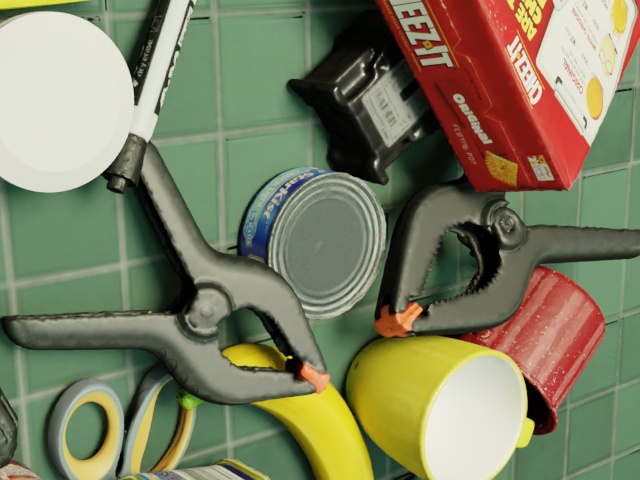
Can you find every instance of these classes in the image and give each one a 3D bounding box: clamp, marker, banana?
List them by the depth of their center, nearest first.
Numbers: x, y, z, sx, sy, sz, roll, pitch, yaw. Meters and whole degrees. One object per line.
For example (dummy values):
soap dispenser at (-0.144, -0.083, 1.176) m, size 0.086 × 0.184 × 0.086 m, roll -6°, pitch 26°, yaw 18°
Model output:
marker at (-0.083, -0.080, 0.529) m, size 0.020 × 0.020 × 0.121 m, roll 28°, pitch 69°, yaw -39°
clamp at (-0.064, 0.025, 0.557) m, size 0.171 × 0.039 × 0.120 m, roll 25°, pitch 88°, yaw -24°
banana at (-0.011, 0.118, 0.644) m, size 0.069 × 0.037 × 0.197 m, roll -49°, pitch 126°, yaw -11°
clamp at (0.115, -0.002, 0.663) m, size 0.164 × 0.036 × 0.209 m, roll 46°, pitch 61°, yaw -8°

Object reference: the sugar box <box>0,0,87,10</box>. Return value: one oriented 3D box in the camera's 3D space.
sugar box at (-0.138, -0.191, 0.458) m, size 0.093 × 0.048 × 0.176 m, roll -16°, pitch 112°, yaw -35°

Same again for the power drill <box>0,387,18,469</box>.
power drill at (-0.233, 0.062, 0.425) m, size 0.187 × 0.057 × 0.184 m, roll -38°, pitch 110°, yaw -31°

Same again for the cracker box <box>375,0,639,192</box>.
cracker box at (0.122, -0.158, 0.624) m, size 0.164 × 0.072 × 0.213 m, roll 56°, pitch 50°, yaw -33°

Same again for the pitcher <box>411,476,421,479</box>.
pitcher at (0.146, 0.242, 0.664) m, size 0.144 × 0.243 × 0.149 m, roll 29°, pitch 83°, yaw -39°

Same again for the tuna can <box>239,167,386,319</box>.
tuna can at (-0.004, 0.001, 0.620) m, size 0.085 × 0.034 × 0.086 m, roll -11°, pitch 108°, yaw -36°

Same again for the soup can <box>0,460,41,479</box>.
soup can at (-0.141, 0.153, 0.506) m, size 0.068 × 0.102 × 0.068 m, roll -11°, pitch 108°, yaw -37°

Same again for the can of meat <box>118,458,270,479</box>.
can of meat at (-0.077, 0.172, 0.573) m, size 0.083 × 0.058 × 0.102 m, roll 9°, pitch 98°, yaw -52°

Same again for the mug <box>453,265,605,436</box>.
mug at (0.131, 0.061, 0.710) m, size 0.081 × 0.093 × 0.117 m, roll -50°, pitch 122°, yaw -24°

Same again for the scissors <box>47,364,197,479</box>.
scissors at (-0.125, 0.159, 0.574) m, size 0.096 × 0.016 × 0.202 m, roll 25°, pitch 84°, yaw -43°
